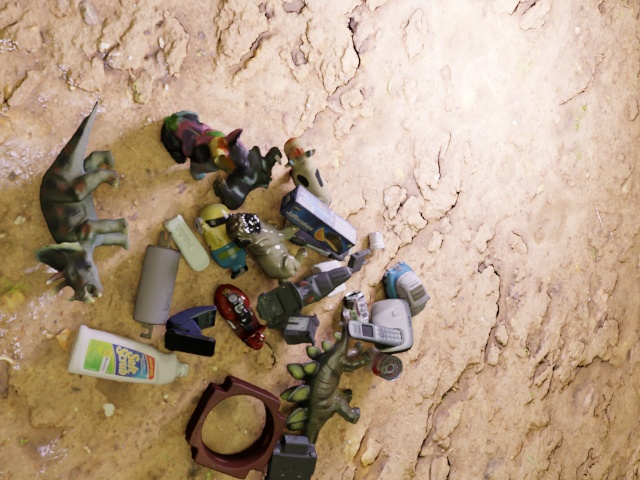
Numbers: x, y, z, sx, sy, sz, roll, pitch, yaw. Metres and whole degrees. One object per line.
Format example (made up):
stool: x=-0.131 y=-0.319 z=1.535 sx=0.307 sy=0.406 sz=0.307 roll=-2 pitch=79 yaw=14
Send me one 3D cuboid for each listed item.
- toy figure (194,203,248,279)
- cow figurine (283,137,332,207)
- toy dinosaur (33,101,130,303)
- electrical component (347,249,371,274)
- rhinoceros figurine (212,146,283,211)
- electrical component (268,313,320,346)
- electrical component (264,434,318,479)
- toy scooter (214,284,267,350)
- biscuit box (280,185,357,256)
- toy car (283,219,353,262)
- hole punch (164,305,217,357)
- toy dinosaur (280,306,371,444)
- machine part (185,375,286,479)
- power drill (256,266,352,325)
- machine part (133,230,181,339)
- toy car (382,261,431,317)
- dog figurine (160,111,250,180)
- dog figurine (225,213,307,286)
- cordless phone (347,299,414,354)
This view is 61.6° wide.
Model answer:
toy figure: x=-0.224 y=0.001 z=1.255 sx=0.089 sy=0.082 sz=0.180 roll=-37 pitch=102 yaw=-31
cow figurine: x=-0.034 y=-0.155 z=1.304 sx=0.085 sy=0.127 sz=0.194 roll=-26 pitch=105 yaw=-4
toy dinosaur: x=-0.507 y=-0.072 z=1.109 sx=0.192 sy=0.131 sz=0.404 roll=-12 pitch=91 yaw=-24
electrical component: x=0.094 y=0.057 z=1.411 sx=0.094 sy=0.021 sz=0.063 roll=-21 pitch=138 yaw=-40
rhinoceros figurine: x=-0.167 y=-0.155 z=1.278 sx=0.112 sy=0.073 sz=0.190 roll=45 pitch=75 yaw=-18
electrical component: x=-0.066 y=0.219 z=1.332 sx=0.047 sy=0.119 sz=0.075 roll=71 pitch=22 yaw=-44
electrical component: x=-0.070 y=0.539 z=1.306 sx=0.115 sy=0.058 sz=0.134 roll=7 pitch=104 yaw=-13
toy scooter: x=-0.176 y=0.185 z=1.251 sx=0.075 sy=0.135 sz=0.183 roll=-34 pitch=104 yaw=-19
biscuit box: x=-0.002 y=-0.044 z=1.280 sx=0.202 sy=0.063 sz=0.059 roll=36 pitch=39 yaw=-28
toy car: x=-0.003 y=-0.004 z=1.369 sx=0.201 sy=0.056 sz=0.073 roll=23 pitch=80 yaw=-25
hole punch: x=-0.288 y=0.200 z=1.209 sx=0.116 sy=0.142 sz=0.092 roll=10 pitch=61 yaw=-9
toy dinosaur: x=0.002 y=0.397 z=1.362 sx=0.198 sy=0.105 sz=0.471 roll=11 pitch=92 yaw=-17
machine part: x=-0.199 y=0.438 z=1.268 sx=0.201 sy=0.087 sz=0.201 roll=28 pitch=83 yaw=-18
power drill: x=-0.047 y=0.123 z=1.248 sx=0.232 sy=0.207 sz=0.086 roll=-27 pitch=90 yaw=16
machine part: x=-0.362 y=0.099 z=1.194 sx=0.079 sy=0.079 sz=0.243 roll=12 pitch=85 yaw=-24
toy car: x=0.244 y=0.140 z=1.461 sx=0.109 sy=0.103 sz=0.161 roll=-26 pitch=104 yaw=-23
dog figurine: x=-0.244 y=-0.211 z=1.163 sx=0.191 sy=0.219 sz=0.108 roll=47 pitch=70 yaw=-19
dog figurine: x=-0.137 y=0.025 z=1.234 sx=0.190 sy=0.121 sz=0.172 roll=-1 pitch=75 yaw=-53
cordless phone: x=0.142 y=0.210 z=1.364 sx=0.184 sy=0.088 sz=0.147 roll=17 pitch=50 yaw=-25
